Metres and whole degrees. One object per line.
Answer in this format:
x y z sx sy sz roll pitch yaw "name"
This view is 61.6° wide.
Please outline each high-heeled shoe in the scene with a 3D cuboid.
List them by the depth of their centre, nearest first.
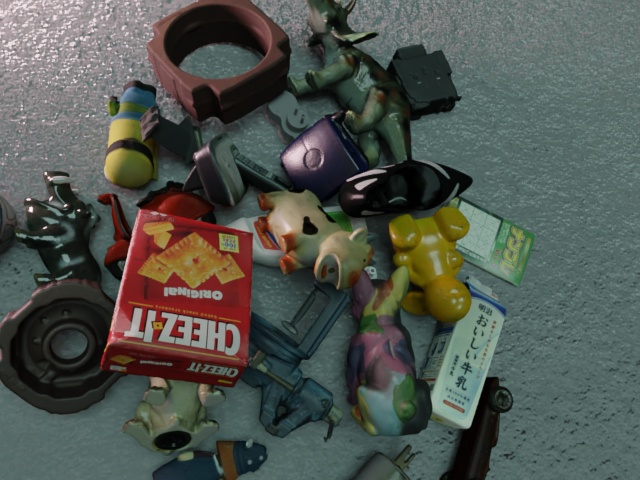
0.142 -0.079 0.809 0.249 0.145 0.086 -11 96 -11 "high-heeled shoe"

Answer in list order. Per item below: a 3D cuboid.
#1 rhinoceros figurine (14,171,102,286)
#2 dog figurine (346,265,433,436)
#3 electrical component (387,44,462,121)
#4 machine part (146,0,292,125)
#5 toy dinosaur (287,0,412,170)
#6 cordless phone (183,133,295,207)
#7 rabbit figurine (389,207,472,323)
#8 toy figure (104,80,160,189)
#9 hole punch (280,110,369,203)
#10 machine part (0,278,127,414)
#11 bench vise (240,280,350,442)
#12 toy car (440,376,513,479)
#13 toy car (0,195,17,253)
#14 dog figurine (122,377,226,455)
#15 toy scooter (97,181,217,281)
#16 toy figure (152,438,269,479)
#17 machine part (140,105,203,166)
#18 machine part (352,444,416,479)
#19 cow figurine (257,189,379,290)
-0.377 -0.011 0.784 0.112 0.073 0.190 -18 77 -16 "rhinoceros figurine"
0.093 0.147 0.778 0.108 0.191 0.219 -2 93 -6 "dog figurine"
0.187 -0.300 1.011 0.115 0.058 0.134 -18 77 -19 "electrical component"
-0.165 -0.302 0.899 0.201 0.087 0.201 -37 69 -18 "machine part"
0.083 -0.256 0.948 0.192 0.131 0.404 -37 90 -20 "toy dinosaur"
-0.105 -0.084 0.835 0.184 0.147 0.088 27 107 -7 "cordless phone"
0.173 0.058 0.838 0.122 0.162 0.173 -8 52 -16 "rabbit figurine"
-0.296 -0.166 0.844 0.082 0.089 0.180 4 74 -3 "toy figure"
0.004 -0.123 0.858 0.115 0.142 0.092 50 24 -8 "hole punch"
-0.337 0.139 0.721 0.179 0.056 0.179 -3 97 -24 "machine part"
-0.029 0.151 0.774 0.224 0.128 0.240 33 84 16 "bench vise"
0.239 0.305 0.807 0.053 0.089 0.202 26 67 -3 "toy car"
-0.482 -0.021 0.745 0.109 0.161 0.103 48 25 13 "toy car"
-0.207 0.181 0.761 0.121 0.172 0.191 19 30 -29 "dog figurine"
-0.258 -0.033 0.815 0.184 0.075 0.135 -33 89 -17 "toy scooter"
-0.148 0.310 0.737 0.154 0.064 0.058 -13 38 -21 "toy figure"
-0.227 -0.165 0.845 0.039 0.138 0.084 -17 78 21 "machine part"
0.053 0.384 0.747 0.079 0.079 0.243 46 69 5 "machine part"
-0.002 -0.002 0.764 0.127 0.085 0.195 -18 45 -19 "cow figurine"
